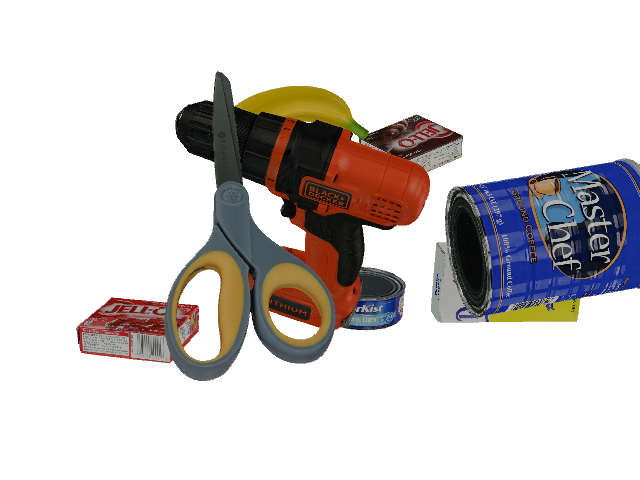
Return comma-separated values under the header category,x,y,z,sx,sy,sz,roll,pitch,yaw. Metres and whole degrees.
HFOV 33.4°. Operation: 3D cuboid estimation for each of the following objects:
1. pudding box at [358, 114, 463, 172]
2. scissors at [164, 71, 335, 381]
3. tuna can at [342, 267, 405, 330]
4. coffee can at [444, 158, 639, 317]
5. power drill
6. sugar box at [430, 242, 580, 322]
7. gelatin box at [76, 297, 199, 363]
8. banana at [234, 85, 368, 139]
category,x,y,z,sx,sy,sz,roll,pitch,yaw
pudding box,0.122,-0.126,1.440,0.113,0.039,0.090,-26,39,-31
scissors,-0.031,-0.011,0.581,0.096,0.201,0.016,12,-36,-1
tuna can,0.037,0.054,1.014,0.086,0.034,0.086,3,18,-1
coffee can,0.179,-0.002,0.826,0.140,0.103,0.103,-10,1,-8
power drill,-0.024,-0.016,0.801,0.184,0.057,0.188,19,-36,4
sugar box,0.226,0.051,1.291,0.176,0.093,0.048,-2,20,-9
gelatin box,-0.163,0.079,0.960,0.089,0.030,0.073,5,18,13
banana,-0.037,-0.129,1.104,0.197,0.037,0.070,-11,51,-37
